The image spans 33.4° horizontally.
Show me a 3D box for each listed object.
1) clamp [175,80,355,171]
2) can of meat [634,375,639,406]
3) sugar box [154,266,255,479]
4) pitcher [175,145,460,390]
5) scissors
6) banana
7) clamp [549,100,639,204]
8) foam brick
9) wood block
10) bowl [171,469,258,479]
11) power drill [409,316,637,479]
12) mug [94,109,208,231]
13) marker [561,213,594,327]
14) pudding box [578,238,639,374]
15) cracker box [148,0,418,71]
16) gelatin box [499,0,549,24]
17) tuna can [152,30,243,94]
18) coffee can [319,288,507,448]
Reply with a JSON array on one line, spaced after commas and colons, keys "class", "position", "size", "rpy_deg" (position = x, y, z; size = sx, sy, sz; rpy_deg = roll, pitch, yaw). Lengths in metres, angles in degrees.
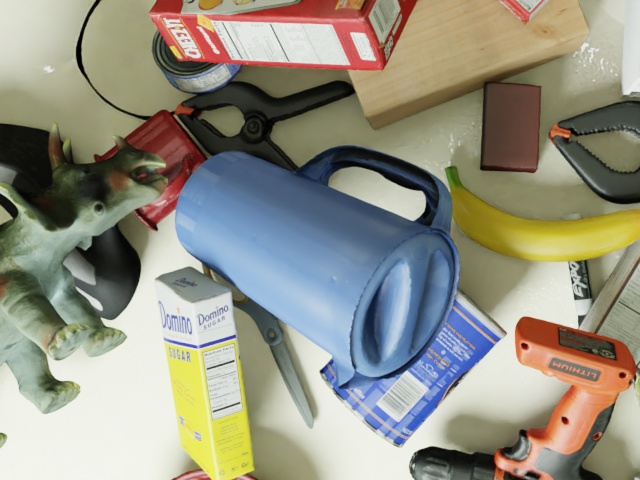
[{"class": "clamp", "position": [-0.051, -0.115, 1.016], "size": [0.171, 0.039, 0.120], "rpy_deg": [23, 90, 8]}, {"class": "can of meat", "position": [0.329, 0.141, 0.922], "size": [0.083, 0.058, 0.102], "rpy_deg": [-30, 116, -16]}, {"class": "sugar box", "position": [-0.105, 0.120, 0.961], "size": [0.048, 0.093, 0.176], "rpy_deg": [-18, 110, -25]}, {"class": "pitcher", "position": [-0.006, 0.001, 0.911], "size": [0.149, 0.145, 0.243], "rpy_deg": [-33, 45, -32]}, {"class": "scissors", "position": [-0.035, 0.073, 1.020], "size": [0.096, 0.016, 0.202], "rpy_deg": [-39, 84, 5]}, {"class": "banana", "position": [0.197, -0.014, 0.964], "size": [0.198, 0.037, 0.070], "rpy_deg": [15, 100, 21]}, {"class": "clamp", "position": [0.309, -0.060, 0.964], "size": [0.210, 0.036, 0.164], "rpy_deg": [10, 90, 9]}, {"class": "foam brick", "position": [0.174, -0.102, 0.978], "size": [0.051, 0.053, 0.078], "rpy_deg": [2, 90, 8]}, {"class": "wood block", "position": [0.126, -0.182, 0.968], "size": [0.206, 0.090, 0.090], "rpy_deg": [-21, 85, 7]}, {"class": "bowl", "position": [-0.092, 0.290, 1.002], "size": [0.162, 0.055, 0.162], "rpy_deg": [0, 88, 8]}, {"class": "power drill", "position": [0.184, 0.164, 0.938], "size": [0.184, 0.057, 0.188], "rpy_deg": [14, 114, 3]}, {"class": "mug", "position": [-0.149, -0.065, 0.995], "size": [0.081, 0.117, 0.093], "rpy_deg": [-38, 115, 0]}, {"class": "marker", "position": [0.239, 0.036, 0.981], "size": [0.020, 0.020, 0.121], "rpy_deg": [-9, 88, 8]}, {"class": "pudding box", "position": [0.296, 0.062, 0.952], "size": [0.090, 0.039, 0.113], "rpy_deg": [31, 91, -9]}, {"class": "cracker box", "position": [-0.018, -0.230, 0.938], "size": [0.214, 0.072, 0.164], "rpy_deg": [8, 58, 28]}, {"class": "gelatin box", "position": [0.178, -0.239, 0.901], "size": [0.073, 0.030, 0.089], "rpy_deg": [44, 93, 7]}, {"class": "tuna can", "position": [-0.114, -0.182, 1.015], "size": [0.086, 0.033, 0.086], "rpy_deg": [-7, 63, 13]}, {"class": "coffee can", "position": [0.083, 0.101, 0.959], "size": [0.103, 0.102, 0.140], "rpy_deg": [42, 94, 7]}]
